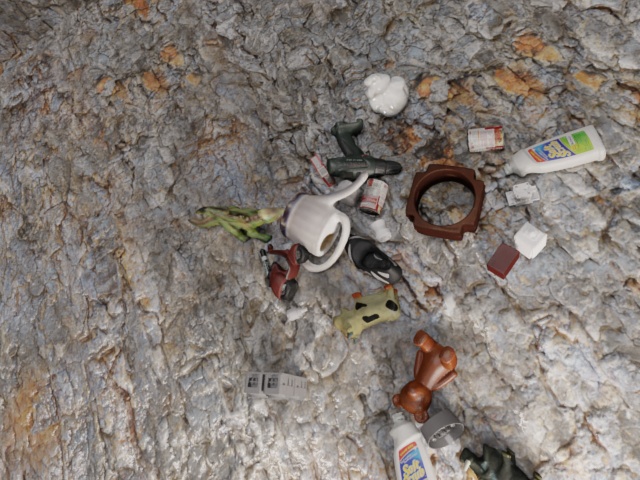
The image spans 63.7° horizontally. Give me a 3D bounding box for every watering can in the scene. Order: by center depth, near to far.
[{"bbox_3d":[0.005,-0.078,1.550,0.226,0.104,0.344,29,104,27],"label":"watering can"}]

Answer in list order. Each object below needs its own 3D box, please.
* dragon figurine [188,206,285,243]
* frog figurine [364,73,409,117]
[{"bbox_3d":[-0.293,-0.075,1.613,0.410,0.240,0.124,0,76,18],"label":"dragon figurine"},{"bbox_3d":[0.211,-0.469,1.626,0.137,0.157,0.125,-35,64,5],"label":"frog figurine"}]
